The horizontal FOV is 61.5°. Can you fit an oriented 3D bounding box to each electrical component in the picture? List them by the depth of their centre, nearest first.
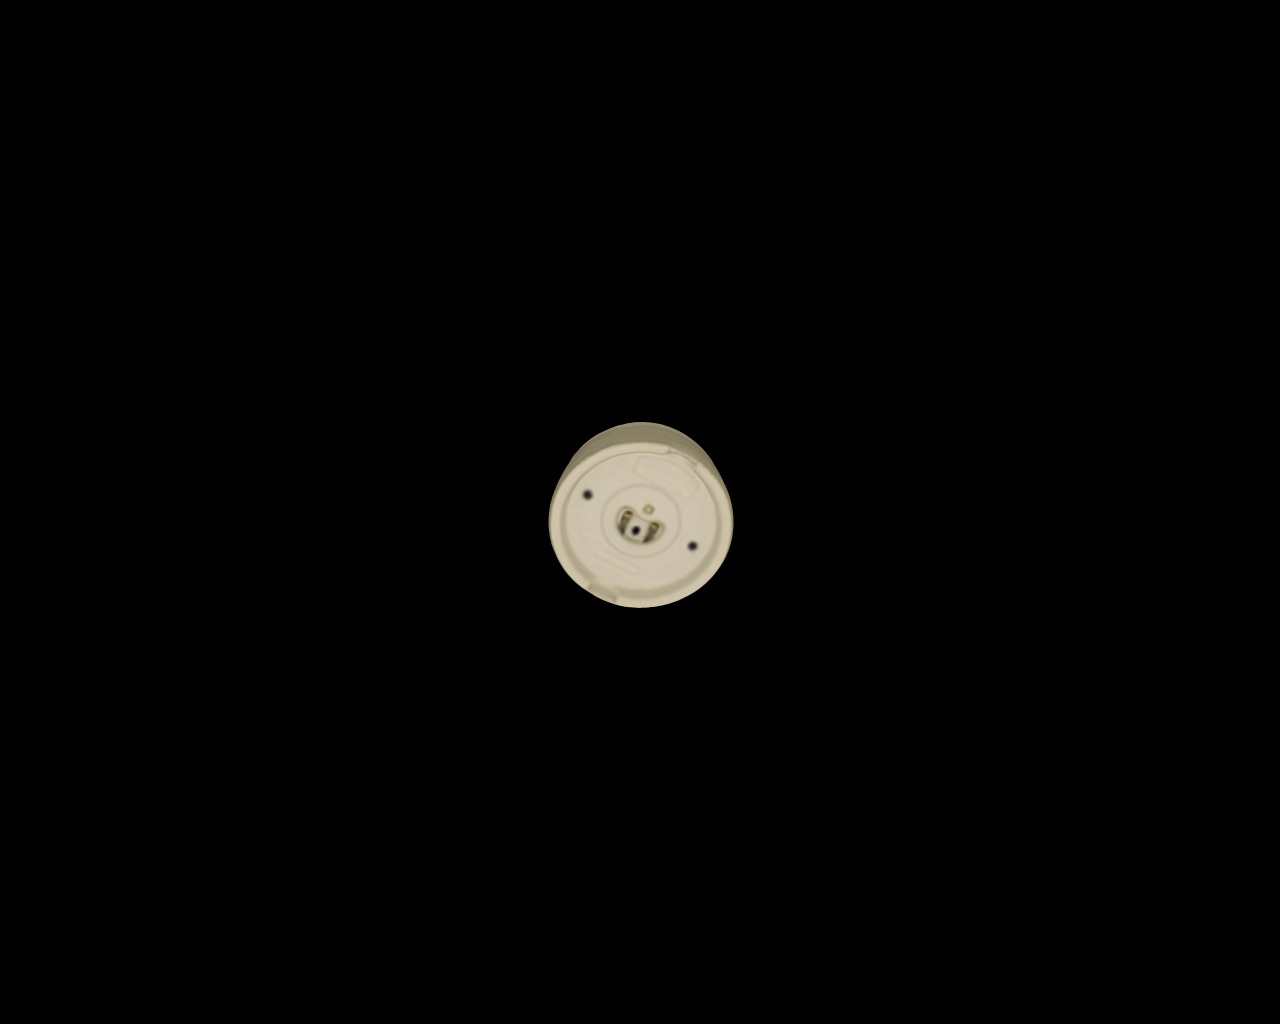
[{"bbox_3d":[0.001,-0.003,0.650,0.108,0.108,0.060,0,24,0],"label":"electrical component"}]
